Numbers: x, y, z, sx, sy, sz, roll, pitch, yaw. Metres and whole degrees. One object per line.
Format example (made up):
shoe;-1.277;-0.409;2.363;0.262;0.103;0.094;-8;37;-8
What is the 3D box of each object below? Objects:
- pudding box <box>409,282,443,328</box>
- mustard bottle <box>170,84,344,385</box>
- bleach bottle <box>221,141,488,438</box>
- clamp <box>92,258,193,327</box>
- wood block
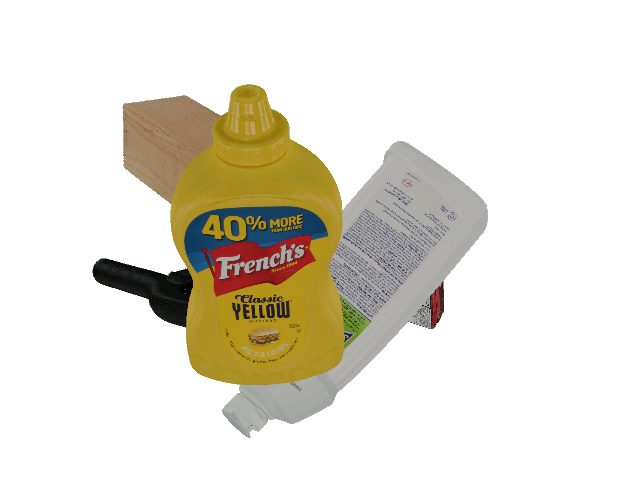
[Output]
pudding box;0.083;0.045;1.204;0.114;0.039;0.090;17;-38;21
mustard bottle;-0.035;-0.002;0.608;0.096;0.192;0.058;-1;39;0
bleach bottle;0.015;0.043;0.816;0.103;0.250;0.068;38;-17;20
clamp;-0.125;0.044;1.009;0.120;0.039;0.172;-18;30;-36
wood block;-0.152;-0.099;1.271;0.090;0.090;0.206;-12;29;-32
